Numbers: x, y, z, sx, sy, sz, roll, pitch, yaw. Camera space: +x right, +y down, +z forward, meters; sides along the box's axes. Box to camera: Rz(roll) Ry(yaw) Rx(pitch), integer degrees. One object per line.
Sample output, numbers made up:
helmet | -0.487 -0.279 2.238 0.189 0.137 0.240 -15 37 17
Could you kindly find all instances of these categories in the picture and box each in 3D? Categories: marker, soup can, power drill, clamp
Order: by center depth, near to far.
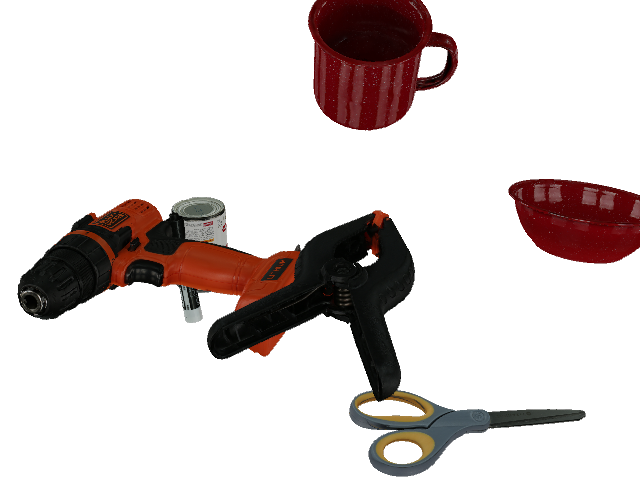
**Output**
clamp | 0.021 0.038 0.679 0.120 0.039 0.171 23 42 20
power drill | -0.114 0.029 0.819 0.188 0.057 0.184 16 26 12
marker | -0.144 0.029 1.126 0.020 0.121 0.020 -8 19 3
soup can | -0.150 0.005 1.328 0.068 0.102 0.068 -1 25 0

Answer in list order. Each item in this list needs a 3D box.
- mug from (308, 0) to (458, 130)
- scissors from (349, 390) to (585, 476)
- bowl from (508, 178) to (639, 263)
mug | 0.048 -0.140 0.829 0.117 0.093 0.081 0 -35 -2
scissors | 0.123 0.163 0.883 0.202 0.016 0.096 8 38 2
bowl | 0.272 -0.017 1.105 0.162 0.055 0.162 5 18 -2
